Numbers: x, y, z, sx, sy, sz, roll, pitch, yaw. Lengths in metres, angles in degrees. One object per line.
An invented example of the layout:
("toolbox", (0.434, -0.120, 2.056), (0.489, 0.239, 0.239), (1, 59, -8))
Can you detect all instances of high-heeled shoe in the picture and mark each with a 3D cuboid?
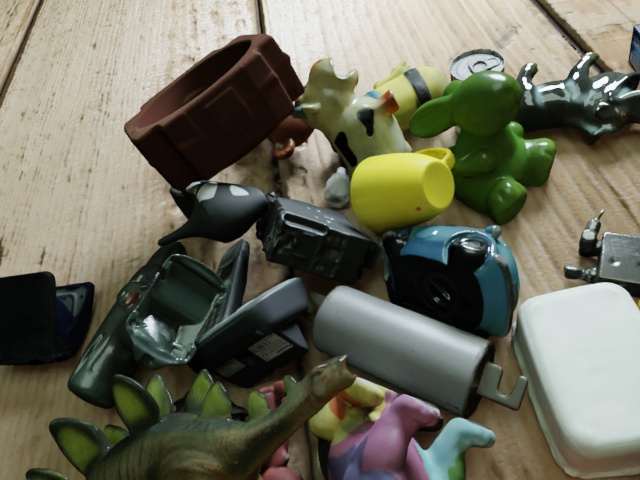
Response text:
("high-heeled shoe", (-0.115, -0.054, 0.678), (0.145, 0.086, 0.249), (-23, 19, 13))

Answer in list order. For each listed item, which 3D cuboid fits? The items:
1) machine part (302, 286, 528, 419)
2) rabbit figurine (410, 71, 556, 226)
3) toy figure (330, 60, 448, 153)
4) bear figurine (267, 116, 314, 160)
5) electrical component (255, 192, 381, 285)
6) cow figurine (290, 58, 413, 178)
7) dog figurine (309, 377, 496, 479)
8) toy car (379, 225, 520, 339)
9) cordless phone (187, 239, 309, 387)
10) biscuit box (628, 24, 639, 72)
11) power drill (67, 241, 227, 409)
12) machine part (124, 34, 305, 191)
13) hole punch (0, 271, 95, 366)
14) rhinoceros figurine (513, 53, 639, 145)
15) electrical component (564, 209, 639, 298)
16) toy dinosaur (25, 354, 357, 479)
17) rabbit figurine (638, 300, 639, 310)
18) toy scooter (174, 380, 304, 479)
("machine part", (0.080, 0.107, 0.538), (0.244, 0.079, 0.079), (19, 61, 30))
("rabbit figurine", (0.193, -0.132, 0.627), (0.121, 0.170, 0.159), (-38, 52, -13))
("toy figure", (0.098, -0.179, 0.760), (0.180, 0.082, 0.089), (-29, 50, -8))
("bear figurine", (-0.089, -0.205, 0.805), (0.120, 0.131, 0.196), (-47, 37, -3))
("electrical component", (-0.001, -0.002, 0.619), (0.115, 0.134, 0.058), (-126, 54, -64))
("cow figurine", (0.044, -0.139, 0.686), (0.127, 0.194, 0.085), (-27, 11, 5))
("dog figurine", (0.038, 0.229, 0.433), (0.192, 0.108, 0.219), (4, 65, 52))
("toy car", (0.146, 0.031, 0.571), (0.103, 0.109, 0.162), (-27, 28, -36))
("cordless phone", (-0.077, 0.057, 0.608), (0.146, 0.088, 0.184), (-37, 35, 32))
("biscuit box", (0.455, -0.198, 0.664), (0.063, 0.059, 0.203), (-12, 50, 11))
("power drill", (-0.188, 0.074, 0.607), (0.207, 0.086, 0.232), (-14, 42, 50))
("machine part", (-0.131, -0.159, 0.658), (0.201, 0.087, 0.202), (-41, 32, -7))
("hole punch", (-0.364, 0.104, 0.702), (0.142, 0.092, 0.115), (-6, 81, 11))
("rhinoceros figurine", (0.335, -0.174, 0.677), (0.191, 0.073, 0.112), (3, 52, 22))
("electrical component", (0.313, 0.014, 0.552), (0.102, 0.045, 0.078), (16, 58, 29))
("toy dinosaur", (-0.154, 0.231, 0.443), (0.471, 0.105, 0.199), (-44, 63, 14))
("rabbit figurine", (0.362, 0.076, 0.445), (0.162, 0.121, 0.173), (-31, 30, -10))
("toy scooter", (-0.083, 0.191, 0.513), (0.184, 0.075, 0.135), (9, 78, 24))
